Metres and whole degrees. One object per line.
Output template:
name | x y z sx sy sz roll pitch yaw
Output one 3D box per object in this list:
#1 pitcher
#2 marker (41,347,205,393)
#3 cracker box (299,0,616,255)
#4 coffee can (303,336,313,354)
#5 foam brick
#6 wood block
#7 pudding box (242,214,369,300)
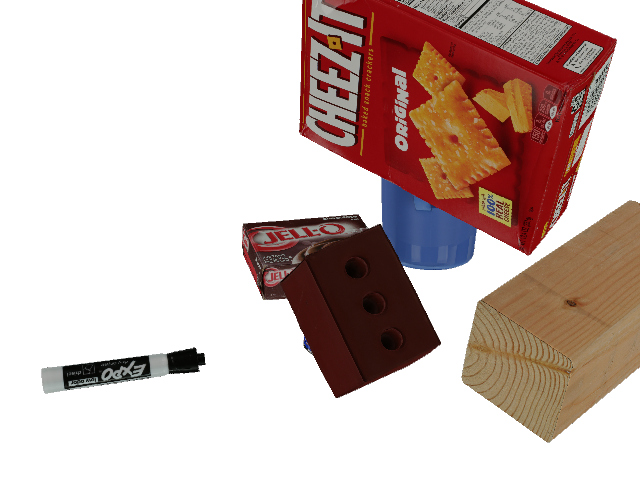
pitcher | 0.127 -0.091 1.224 0.149 0.243 0.145 -10 20 -32
marker | -0.147 0.097 0.802 0.121 0.020 0.020 -7 1 -11
cracker box | 0.087 -0.106 0.773 0.214 0.164 0.072 29 54 21
coffee can | 0.026 0.085 1.518 0.103 0.140 0.103 0 21 0
foam brick | 0.021 0.041 0.603 0.052 0.078 0.051 -23 -9 -25
wood block | 0.219 0.058 0.861 0.205 0.090 0.091 -28 48 -35
pudding box | -0.007 0.013 0.942 0.113 0.039 0.090 -3 26 -15
